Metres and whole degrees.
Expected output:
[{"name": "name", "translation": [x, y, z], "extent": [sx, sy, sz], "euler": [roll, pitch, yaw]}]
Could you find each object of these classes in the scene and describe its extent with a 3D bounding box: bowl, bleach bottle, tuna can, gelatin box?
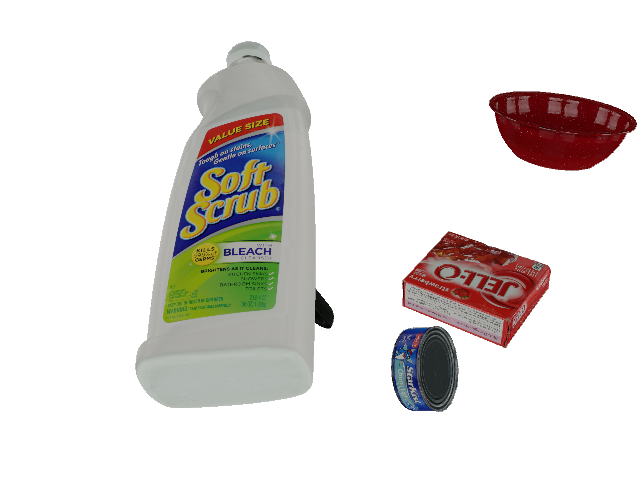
[{"name": "bowl", "translation": [0.264, -0.118, 1.184], "extent": [0.162, 0.055, 0.162], "euler": [5, 23, -2]}, {"name": "bleach bottle", "translation": [-0.055, -0.024, 0.668], "extent": [0.102, 0.251, 0.068], "euler": [-6, -35, 6]}, {"name": "tuna can", "translation": [0.105, 0.130, 1.078], "extent": [0.034, 0.086, 0.086], "euler": [-6, -3, 33]}, {"name": "gelatin box", "translation": [0.117, 0.034, 0.802], "extent": [0.089, 0.030, 0.073], "euler": [21, 43, 27]}]

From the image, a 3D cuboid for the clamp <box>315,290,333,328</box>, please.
[{"name": "clamp", "translation": [-0.060, 0.004, 0.997], "extent": [0.164, 0.210, 0.036], "euler": [-4, 0, -39]}]
